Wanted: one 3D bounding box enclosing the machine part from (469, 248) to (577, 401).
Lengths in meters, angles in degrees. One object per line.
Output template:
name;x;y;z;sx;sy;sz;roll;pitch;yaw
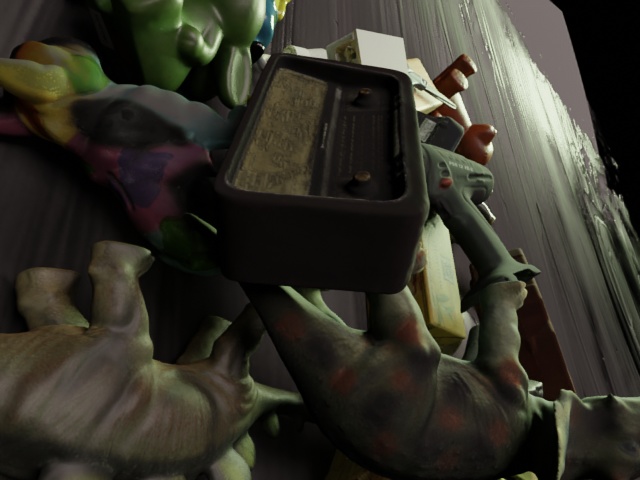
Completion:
machine part;0.282;0.131;0.757;0.201;0.087;0.201;-75;142;-61

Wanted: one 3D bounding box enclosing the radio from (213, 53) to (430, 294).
radio;0.008;-0.063;0.410;0.131;0.073;0.230;7;41;0

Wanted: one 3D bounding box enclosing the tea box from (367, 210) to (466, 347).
tea box;0.113;0.050;0.670;0.068;0.098;0.170;25;51;-35

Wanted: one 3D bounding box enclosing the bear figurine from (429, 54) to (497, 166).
bear figurine;0.274;-0.221;1.004;0.196;0.132;0.120;46;45;-7

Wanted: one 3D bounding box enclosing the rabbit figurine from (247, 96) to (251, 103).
rabbit figurine;-0.014;-0.129;0.591;0.162;0.173;0.122;-17;83;-55

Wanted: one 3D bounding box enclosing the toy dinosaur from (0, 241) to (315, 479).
toy dinosaur;-0.149;0.104;0.342;0.471;0.105;0.198;22;51;-38

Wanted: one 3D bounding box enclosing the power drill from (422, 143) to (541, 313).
power drill;0.149;-0.022;0.623;0.232;0.086;0.207;-5;56;-46

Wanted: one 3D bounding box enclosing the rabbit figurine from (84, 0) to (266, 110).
rabbit figurine;-0.118;-0.206;0.535;0.170;0.121;0.158;-34;131;-25

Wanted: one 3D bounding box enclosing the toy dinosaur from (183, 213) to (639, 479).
toy dinosaur;0.075;0.114;0.405;0.405;0.131;0.192;14;51;-9

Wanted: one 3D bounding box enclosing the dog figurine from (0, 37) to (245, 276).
dog figurine;-0.167;-0.069;0.442;0.219;0.108;0.191;11;61;-38

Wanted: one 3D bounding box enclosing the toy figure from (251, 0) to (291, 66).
toy figure;-0.093;-0.298;0.690;0.082;0.089;0.180;39;49;-44

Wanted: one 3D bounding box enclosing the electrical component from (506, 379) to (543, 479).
electrical component;0.198;0.210;0.603;0.058;0.134;0.114;-8;102;-47

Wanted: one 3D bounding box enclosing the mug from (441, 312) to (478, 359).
mug;0.171;0.121;0.711;0.107;0.081;0.110;33;34;-44

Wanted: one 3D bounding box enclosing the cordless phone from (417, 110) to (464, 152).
cordless phone;0.145;-0.095;0.811;0.089;0.184;0.146;30;78;18

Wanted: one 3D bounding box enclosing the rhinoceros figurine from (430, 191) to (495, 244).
rhinoceros figurine;0.227;-0.056;0.884;0.112;0.073;0.190;45;40;-19
